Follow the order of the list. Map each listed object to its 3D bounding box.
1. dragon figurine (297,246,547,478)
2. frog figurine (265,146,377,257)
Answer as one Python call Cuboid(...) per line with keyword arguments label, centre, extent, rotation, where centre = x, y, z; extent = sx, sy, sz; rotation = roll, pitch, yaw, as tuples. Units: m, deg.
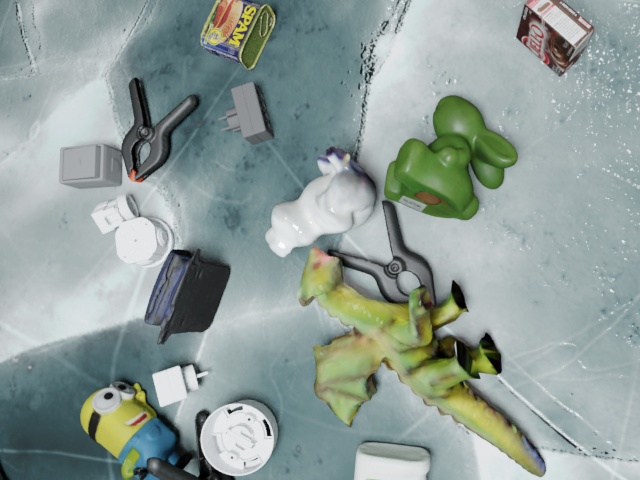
Cuboid(label="dragon figurine", centre=(0.107, 0.181, 0.700), extent=(0.240, 0.409, 0.124), rotation=(-27, 5, 27))
Cuboid(label="frog figurine", centre=(0.002, -0.036, 0.720), extent=(0.121, 0.160, 0.138), rotation=(33, -7, -28))
